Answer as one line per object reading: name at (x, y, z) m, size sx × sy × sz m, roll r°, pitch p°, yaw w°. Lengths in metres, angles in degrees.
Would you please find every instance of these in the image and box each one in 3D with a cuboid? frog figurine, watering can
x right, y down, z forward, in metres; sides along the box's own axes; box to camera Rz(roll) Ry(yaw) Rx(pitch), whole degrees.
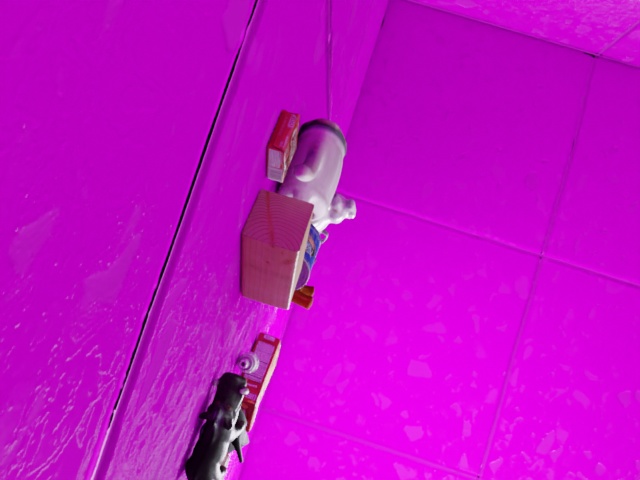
frog figurine at (0.004, -0.064, 1.271) m, size 0.134 × 0.159 × 0.125 m, roll 104°, pitch 5°, yaw -57°
watering can at (-0.014, -0.125, 0.939) m, size 0.342 × 0.104 × 0.228 m, roll 110°, pitch -3°, yaw -70°
